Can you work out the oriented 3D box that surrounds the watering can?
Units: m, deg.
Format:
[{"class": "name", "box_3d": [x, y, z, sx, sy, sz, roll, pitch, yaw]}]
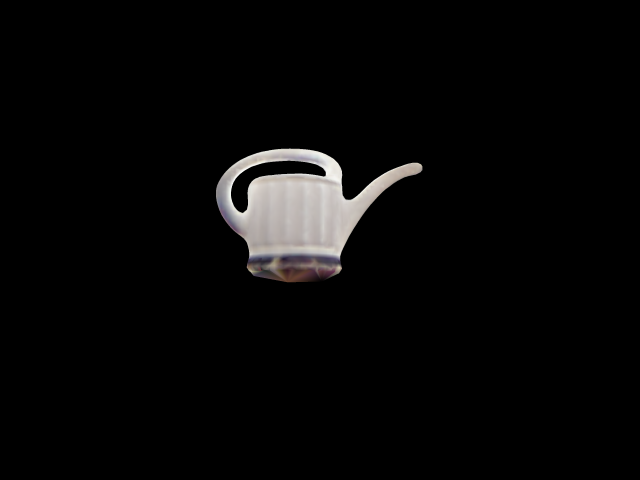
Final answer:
[{"class": "watering can", "box_3d": [0.003, -0.043, 0.850, 0.348, 0.226, 0.103, 1, -11, -4]}]
